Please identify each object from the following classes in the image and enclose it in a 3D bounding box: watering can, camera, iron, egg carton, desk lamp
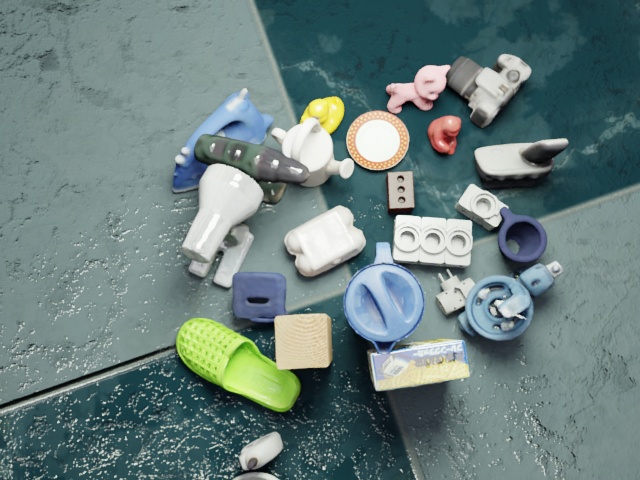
[{"bbox_3d":[-0.016,-0.175,1.121,0.172,0.194,0.101,7,81,4],"label":"watering can"},{"bbox_3d":[0.338,-0.331,1.178,0.136,0.101,0.143,40,85,8],"label":"camera"},{"bbox_3d":[-0.220,-0.201,1.161,0.118,0.141,0.258,44,85,8],"label":"iron"},{"bbox_3d":[0.011,0.004,1.155,0.150,0.069,0.107,-29,81,-2],"label":"egg carton"},{"bbox_3d":[-0.189,-0.022,1.095,0.118,0.213,0.203,22,83,6],"label":"desk lamp"}]

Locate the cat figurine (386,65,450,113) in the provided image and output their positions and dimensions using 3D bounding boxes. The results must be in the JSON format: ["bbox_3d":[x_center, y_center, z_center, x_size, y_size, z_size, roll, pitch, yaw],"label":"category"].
[{"bbox_3d":[0.202,-0.316,1.173,0.127,0.118,0.067,-8,81,1],"label":"cat figurine"}]

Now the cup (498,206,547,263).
[{"bbox_3d":[0.380,-0.007,1.128,0.091,0.095,0.117,-30,81,-2],"label":"cup"}]

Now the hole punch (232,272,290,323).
[{"bbox_3d":[-0.117,0.113,1.133,0.108,0.091,0.101,1,81,3],"label":"hole punch"}]

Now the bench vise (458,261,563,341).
[{"bbox_3d":[0.354,0.096,1.050,0.121,0.220,0.207,38,85,8],"label":"bench vise"}]

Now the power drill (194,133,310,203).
[{"bbox_3d":[-0.121,-0.136,1.112,0.229,0.208,0.076,17,82,5],"label":"power drill"}]

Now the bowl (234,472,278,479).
[{"bbox_3d":[-0.116,0.518,1.077,0.167,0.075,0.167,0,81,2],"label":"bowl"}]

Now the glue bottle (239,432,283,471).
[{"bbox_3d":[-0.114,0.394,1.047,0.078,0.173,0.037,-24,81,-1],"label":"glue bottle"}]

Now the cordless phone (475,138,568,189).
[{"bbox_3d":[0.386,-0.165,1.107,0.147,0.185,0.094,-7,81,2],"label":"cordless phone"}]

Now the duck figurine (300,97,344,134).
[{"bbox_3d":[0.003,-0.265,1.189,0.104,0.086,0.077,-37,81,-3],"label":"duck figurine"}]

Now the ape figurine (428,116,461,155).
[{"bbox_3d":[0.260,-0.224,1.169,0.078,0.092,0.076,-44,82,-4],"label":"ape figurine"}]
